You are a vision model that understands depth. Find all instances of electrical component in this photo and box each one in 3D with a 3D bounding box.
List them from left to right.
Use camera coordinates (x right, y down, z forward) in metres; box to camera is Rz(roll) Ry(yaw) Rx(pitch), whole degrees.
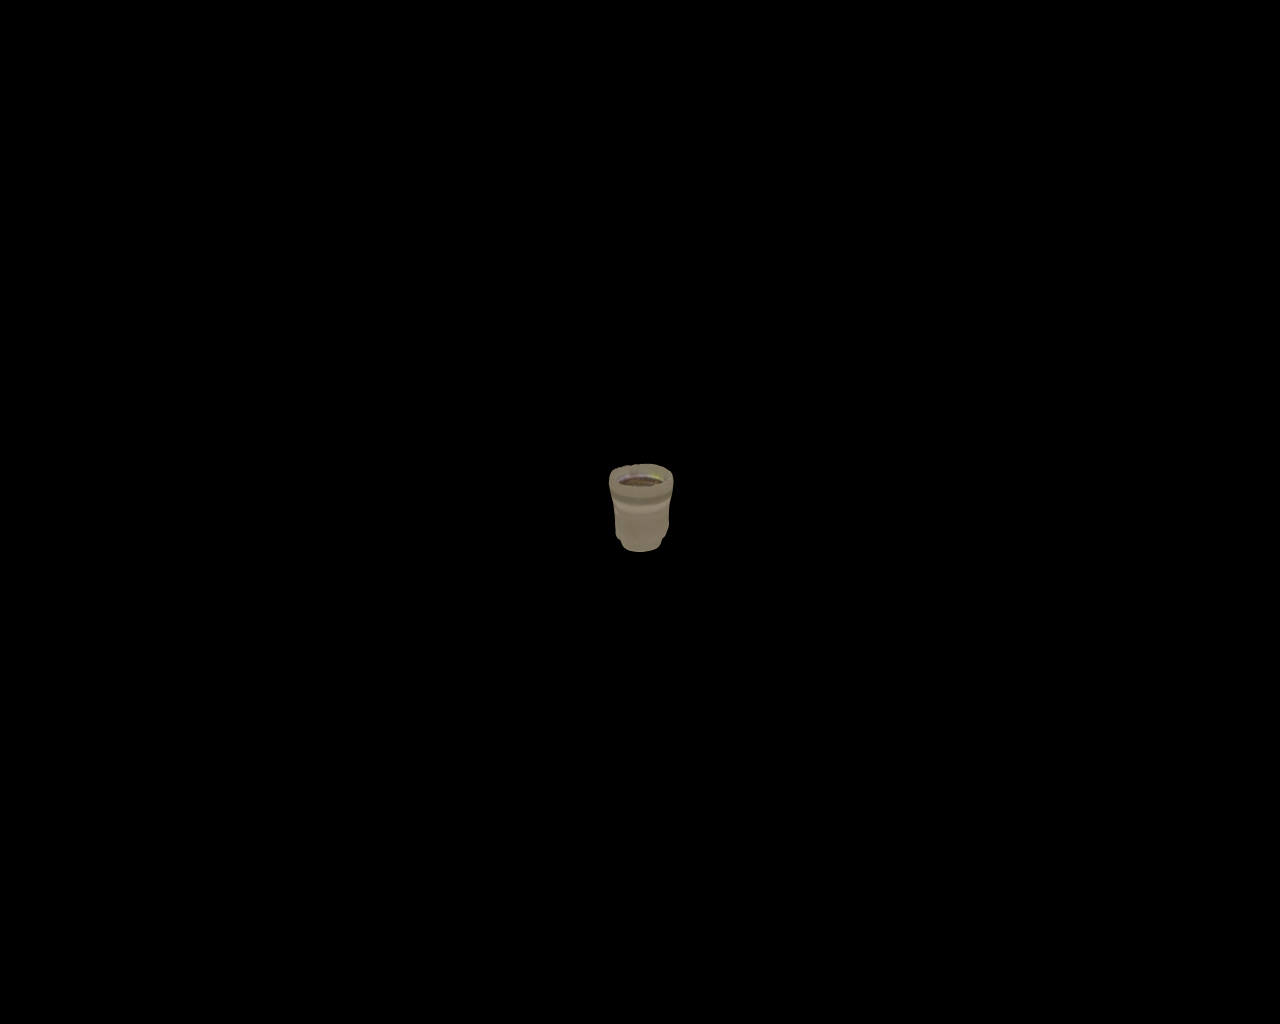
[{"bbox_3d":[0.001,-0.003,0.650,0.040,0.046,0.040,0,25,0],"label":"electrical component"}]
